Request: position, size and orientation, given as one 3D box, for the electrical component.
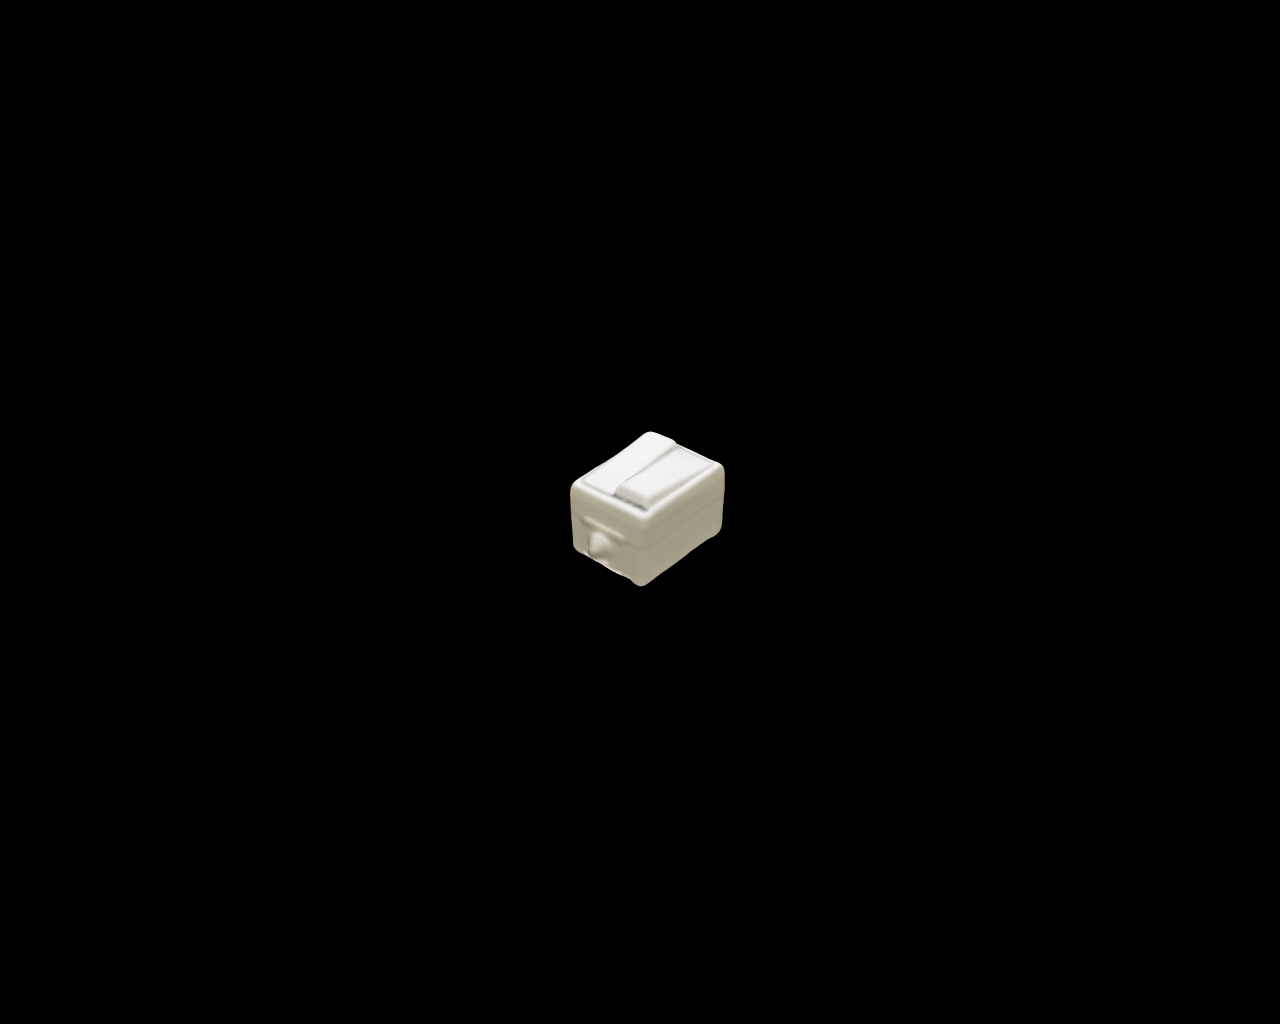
[{"bbox_3d":[0.001,-0.003,0.650,0.062,0.061,0.096,27,44,33],"label":"electrical component"}]
